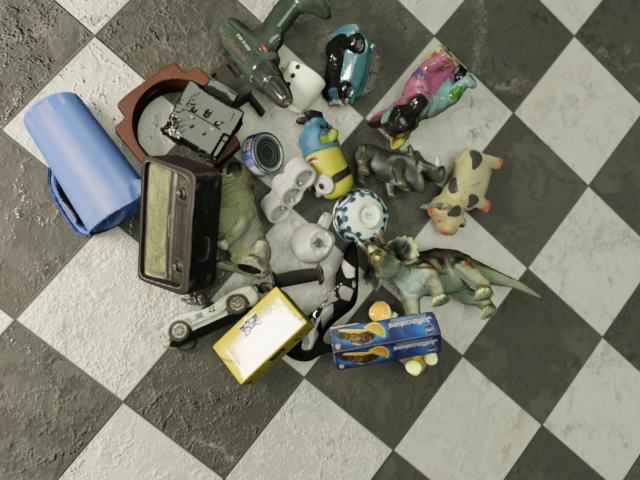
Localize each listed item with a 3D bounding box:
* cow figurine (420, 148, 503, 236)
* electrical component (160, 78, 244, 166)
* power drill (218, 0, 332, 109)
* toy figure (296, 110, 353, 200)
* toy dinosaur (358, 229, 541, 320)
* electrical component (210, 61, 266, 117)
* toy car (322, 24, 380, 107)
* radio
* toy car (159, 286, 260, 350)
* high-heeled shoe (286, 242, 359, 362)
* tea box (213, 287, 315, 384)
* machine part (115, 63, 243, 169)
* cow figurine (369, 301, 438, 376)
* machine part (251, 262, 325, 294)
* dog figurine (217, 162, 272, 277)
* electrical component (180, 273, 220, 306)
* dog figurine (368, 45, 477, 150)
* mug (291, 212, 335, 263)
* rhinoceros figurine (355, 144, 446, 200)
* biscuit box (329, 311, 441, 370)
[{"bbox_3d":[0.297,-0.102,1.142,0.127,0.085,0.195,20,86,-16],"label":"cow figurine"},{"bbox_3d":[-0.205,-0.220,0.968,0.115,0.058,0.134,29,83,-12],"label":"electrical component"},{"bbox_3d":[-0.073,-0.383,1.031,0.232,0.086,0.207,43,97,23],"label":"power drill"},{"bbox_3d":[0.010,-0.170,1.086,0.089,0.082,0.180,-14,88,-11],"label":"toy figure"},{"bbox_3d":[0.249,0.070,1.106,0.405,0.131,0.192,2,48,-27],"label":"toy dinosaur"},{"bbox_3d":[-0.163,-0.284,1.058,0.048,0.075,0.119,-38,99,-11],"label":"electrical component"},{"bbox_3d":[0.072,-0.348,1.097,0.103,0.109,0.161,3,96,-30],"label":"toy car"},{"bbox_3d":[-0.245,-0.025,0.937,0.131,0.073,0.229,18,110,30],"label":"radio"},{"bbox_3d":[-0.209,0.151,1.028,0.202,0.073,0.056,-24,66,-12],"label":"toy car"},{"bbox_3d":[0.001,0.122,1.086,0.145,0.086,0.248,5,76,7],"label":"high-heeled shoe"},{"bbox_3d":[-0.106,0.183,1.025,0.169,0.068,0.098,-45,69,0],"label":"tea box"},{"bbox_3d":[-0.266,-0.212,1.027,0.201,0.087,0.201,-41,97,-12],"label":"machine part"},{"bbox_3d":[0.165,0.199,1.108,0.068,0.098,0.167,-36,76,-6],"label":"cow figurine"},{"bbox_3d":[-0.060,0.078,1.058,0.139,0.084,0.039,-12,65,1],"label":"machine part"},{"bbox_3d":[-0.143,-0.040,1.050,0.172,0.121,0.190,45,51,-46],"label":"dog figurine"},{"bbox_3d":[-0.243,0.077,1.044,0.078,0.045,0.102,-34,99,-40],"label":"electrical component"},{"bbox_3d":[0.208,-0.293,1.127,0.219,0.191,0.108,-40,101,24],"label":"dog figurine"},{"bbox_3d":[-0.002,-0.003,1.063,0.081,0.107,0.109,34,84,-11],"label":"mug"},{"bbox_3d":[0.163,-0.147,1.114,0.190,0.073,0.112,14,66,2],"label":"rhinoceros figurine"},{"bbox_3d":[0.123,0.187,1.005,0.203,0.059,0.062,-11,131,1],"label":"biscuit box"}]
